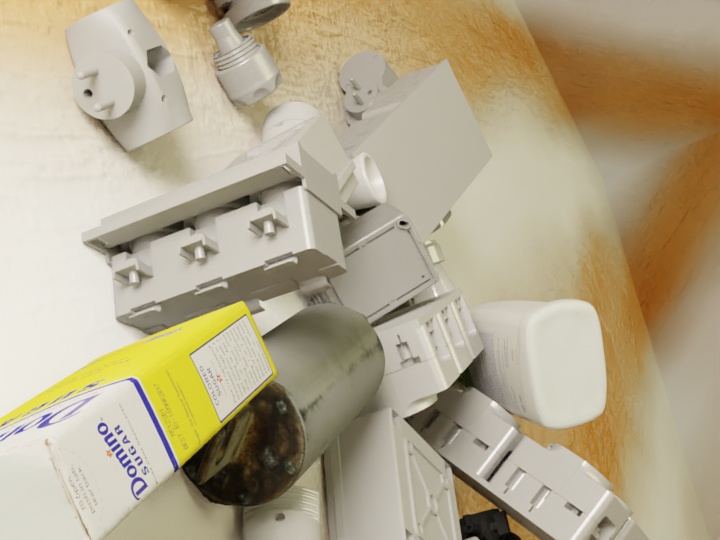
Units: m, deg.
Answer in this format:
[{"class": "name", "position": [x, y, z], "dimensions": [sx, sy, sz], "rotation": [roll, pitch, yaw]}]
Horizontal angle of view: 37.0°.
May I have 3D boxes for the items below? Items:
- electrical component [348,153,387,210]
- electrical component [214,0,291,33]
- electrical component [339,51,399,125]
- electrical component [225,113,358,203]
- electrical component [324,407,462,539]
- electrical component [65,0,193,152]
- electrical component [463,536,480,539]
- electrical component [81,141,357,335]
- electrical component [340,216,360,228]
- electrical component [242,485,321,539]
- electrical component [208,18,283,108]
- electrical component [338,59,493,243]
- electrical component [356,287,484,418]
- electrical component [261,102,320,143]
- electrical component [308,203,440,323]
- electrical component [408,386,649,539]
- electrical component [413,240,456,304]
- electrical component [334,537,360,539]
[{"class": "electrical component", "position": [-0.017, -0.062, 0.859], "dimensions": [0.044, 0.065, 0.044], "rotation": [55, 22, -37]}, {"class": "electrical component", "position": [-0.090, -0.225, 0.851], "dimensions": [0.057, 0.058, 0.078], "rotation": [65, 18, -1]}, {"class": "electrical component", "position": [0.008, -0.162, 1.062], "dimensions": [0.074, 0.052, 0.138], "rotation": [42, 32, -53]}, {"class": "electrical component", "position": [-0.052, -0.055, 0.734], "dimensions": [0.057, 0.078, 0.113], "rotation": [60, 20, -14]}, {"class": "electrical component", "position": [0.025, 0.168, 0.739], "dimensions": [0.108, 0.056, 0.108], "rotation": [49, 26, -45]}, {"class": "electrical component", "position": [-0.137, -0.107, 0.607], "dimensions": [0.077, 0.043, 0.079], "rotation": [64, 18, -12]}, {"class": "electrical component", "position": [0.088, 0.262, 0.824], "dimensions": [0.083, 0.047, 0.075], "rotation": [55, 23, -36]}, {"class": "electrical component", "position": [-0.071, -0.011, 0.563], "dimensions": [0.079, 0.121, 0.063], "rotation": [36, 40, -59]}, {"class": "electrical component", "position": [-0.008, -0.025, 0.880], "dimensions": [0.043, 0.043, 0.062], "rotation": [39, 34, -56]}, {"class": "electrical component", "position": [-0.043, 0.151, 0.587], "dimensions": [0.043, 0.043, 0.081], "rotation": [52, 24, -41]}, {"class": "electrical component", "position": [-0.089, -0.156, 0.797], "dimensions": [0.062, 0.043, 0.043], "rotation": [59, 21, -22]}, {"class": "electrical component", "position": [0.038, -0.097, 0.971], "dimensions": [0.186, 0.060, 0.105], "rotation": [-50, 119, -44]}, {"class": "electrical component", "position": [0.034, 0.067, 0.821], "dimensions": [0.061, 0.089, 0.150], "rotation": [68, 18, -1]}, {"class": "electrical component", "position": [-0.050, -0.096, 0.826], "dimensions": [0.055, 0.055, 0.047], "rotation": [53, 20, -38]}, {"class": "electrical component", "position": [0.000, 0.000, 0.819], "dimensions": [0.061, 0.096, 0.061], "rotation": [62, -8, -20]}, {"class": "electrical component", "position": [0.136, 0.169, 0.876], "dimensions": [0.186, 0.060, 0.105], "rotation": [32, -11, 43]}, {"class": "electrical component", "position": [0.065, 0.003, 1.051], "dimensions": [0.055, 0.045, 0.045], "rotation": [69, 18, 4]}, {"class": "electrical component", "position": [-0.009, 0.213, 0.599], "dimensions": [0.073, 0.052, 0.138], "rotation": [50, 26, -43]}]
